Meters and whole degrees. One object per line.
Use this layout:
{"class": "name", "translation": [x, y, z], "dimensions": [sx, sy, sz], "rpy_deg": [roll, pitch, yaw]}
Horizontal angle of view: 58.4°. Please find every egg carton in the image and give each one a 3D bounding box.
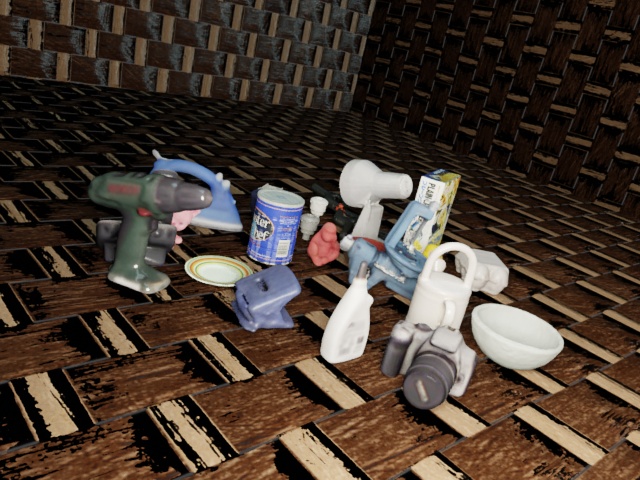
{"class": "egg carton", "translation": [0.389, 0.073, 1.384], "dimensions": [0.107, 0.069, 0.150], "rpy_deg": [10, 20, -9]}

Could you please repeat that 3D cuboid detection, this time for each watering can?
{"class": "watering can", "translation": [0.220, 0.090, 1.047], "dimensions": [0.101, 0.194, 0.172], "rpy_deg": [4, 22, -25]}

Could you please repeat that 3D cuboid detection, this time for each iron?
{"class": "iron", "translation": [-0.296, -0.119, 1.356], "dimensions": [0.258, 0.141, 0.119], "rpy_deg": [15, 20, 4]}

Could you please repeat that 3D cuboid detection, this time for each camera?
{"class": "camera", "translation": [0.162, 0.189, 0.884], "dimensions": [0.142, 0.101, 0.137], "rpy_deg": [21, 21, 19]}

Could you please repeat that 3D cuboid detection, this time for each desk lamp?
{"class": "desk lamp", "translation": [0.139, -0.080, 1.423], "dimensions": [0.202, 0.213, 0.118], "rpy_deg": [29, 25, 37]}

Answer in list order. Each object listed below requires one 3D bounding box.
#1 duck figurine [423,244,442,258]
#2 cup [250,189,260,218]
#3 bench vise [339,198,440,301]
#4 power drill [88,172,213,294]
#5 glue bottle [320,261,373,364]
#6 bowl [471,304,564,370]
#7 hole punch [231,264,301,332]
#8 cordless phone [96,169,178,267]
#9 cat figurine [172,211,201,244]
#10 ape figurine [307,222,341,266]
{"class": "duck figurine", "translation": [0.256, 0.049, 1.338], "dimensions": [0.078, 0.086, 0.104], "rpy_deg": [7, 21, -16]}
{"class": "cup", "translation": [-0.122, -0.062, 1.383], "dimensions": [0.092, 0.095, 0.117], "rpy_deg": [-2, 25, -35]}
{"class": "bench vise", "translation": [0.153, 0.013, 1.175], "dimensions": [0.208, 0.220, 0.121], "rpy_deg": [8, 21, -14]}
{"class": "power drill", "translation": [-0.298, -0.020, 0.992], "dimensions": [0.229, 0.208, 0.076], "rpy_deg": [18, 21, 14]}
{"class": "glue bottle", "translation": [0.052, 0.112, 0.913], "dimensions": [0.078, 0.173, 0.037], "rpy_deg": [-4, 26, -39]}
{"class": "bowl", "translation": [0.349, 0.187, 1.045], "dimensions": [0.167, 0.075, 0.167], "rpy_deg": [12, 20, -4]}
{"class": "hole punch", "translation": [-0.094, 0.096, 0.984], "dimensions": [0.101, 0.091, 0.108], "rpy_deg": [3, 23, -27]}
{"class": "cordless phone", "translation": [-0.341, -0.052, 1.083], "dimensions": [0.148, 0.185, 0.094], "rpy_deg": [3, 22, -26]}
{"class": "cat figurine", "translation": [-0.319, -0.048, 1.188], "dimensions": [0.127, 0.118, 0.067], "rpy_deg": [16, 20, 9]}
{"class": "ape figurine", "translation": [0.012, 0.005, 1.294], "dimensions": [0.078, 0.092, 0.076], "rpy_deg": [8, 21, -13]}
